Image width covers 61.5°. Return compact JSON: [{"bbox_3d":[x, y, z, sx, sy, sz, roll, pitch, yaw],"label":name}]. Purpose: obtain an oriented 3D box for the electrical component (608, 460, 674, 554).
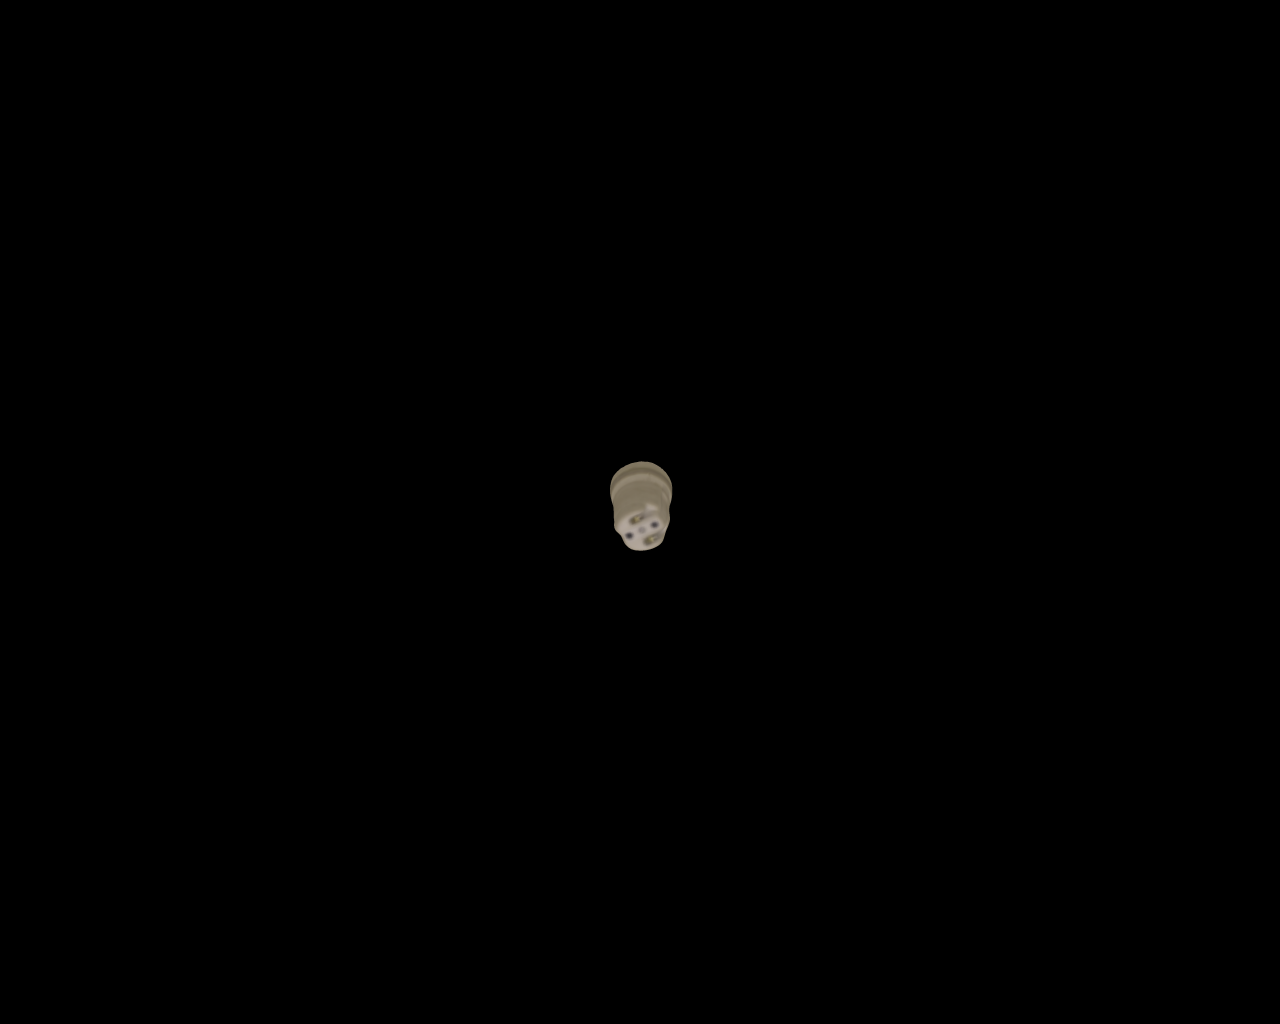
[{"bbox_3d":[0.001,-0.003,0.650,0.040,0.040,0.046,0,39,0],"label":"electrical component"}]
